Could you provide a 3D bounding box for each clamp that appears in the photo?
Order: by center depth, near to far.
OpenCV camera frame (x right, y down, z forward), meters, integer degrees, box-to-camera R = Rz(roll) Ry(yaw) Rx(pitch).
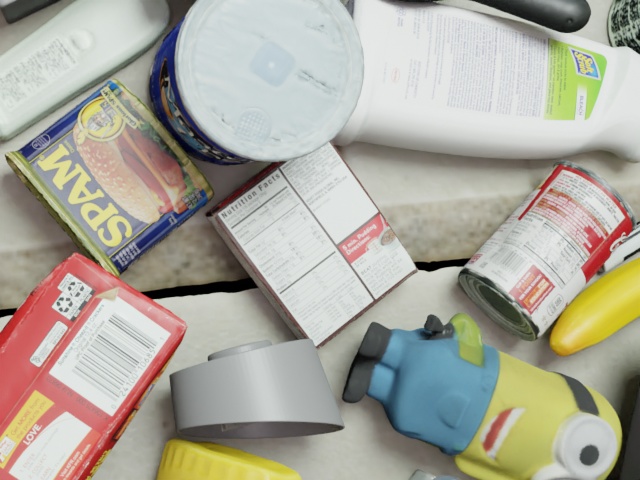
[{"bbox_3d":[0.084,-0.183,0.692,0.171,0.120,0.039,10,124,-9],"label":"clamp"}]

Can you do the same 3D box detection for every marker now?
[{"bbox_3d":[0.241,-0.014,0.741,0.121,0.020,0.020,-29,91,-11],"label":"marker"}]

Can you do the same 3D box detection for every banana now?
[{"bbox_3d":[0.238,0.027,0.713,0.198,0.069,0.037,-19,102,-1],"label":"banana"}]

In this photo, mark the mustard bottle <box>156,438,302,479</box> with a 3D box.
[{"bbox_3d":[-0.073,0.220,0.630,0.058,0.096,0.191,20,81,-49],"label":"mustard bottle"}]

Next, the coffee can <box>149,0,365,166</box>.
[{"bbox_3d":[-0.043,-0.096,0.629,0.102,0.140,0.103,-1,93,-15],"label":"coffee can"}]

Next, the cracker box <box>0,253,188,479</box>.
[{"bbox_3d":[-0.146,0.097,0.564,0.072,0.214,0.164,35,80,-4],"label":"cracker box"}]

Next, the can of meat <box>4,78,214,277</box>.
[{"bbox_3d":[-0.128,-0.037,0.660,0.084,0.057,0.102,-40,93,-13],"label":"can of meat"}]

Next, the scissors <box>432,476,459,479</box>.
[{"bbox_3d":[0.045,0.221,0.623,0.201,0.016,0.096,-39,106,-21],"label":"scissors"}]

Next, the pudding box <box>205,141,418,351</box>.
[{"bbox_3d":[-0.004,0.001,0.682,0.090,0.039,0.113,-37,97,-9],"label":"pudding box"}]

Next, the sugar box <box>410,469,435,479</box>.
[{"bbox_3d":[0.107,0.238,0.682,0.176,0.048,0.093,39,80,-6],"label":"sugar box"}]

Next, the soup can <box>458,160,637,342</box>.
[{"bbox_3d":[0.148,0.007,0.698,0.068,0.068,0.102,44,80,-4],"label":"soup can"}]

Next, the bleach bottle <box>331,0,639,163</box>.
[{"bbox_3d":[0.133,-0.092,0.706,0.250,0.068,0.102,10,79,-11],"label":"bleach bottle"}]
